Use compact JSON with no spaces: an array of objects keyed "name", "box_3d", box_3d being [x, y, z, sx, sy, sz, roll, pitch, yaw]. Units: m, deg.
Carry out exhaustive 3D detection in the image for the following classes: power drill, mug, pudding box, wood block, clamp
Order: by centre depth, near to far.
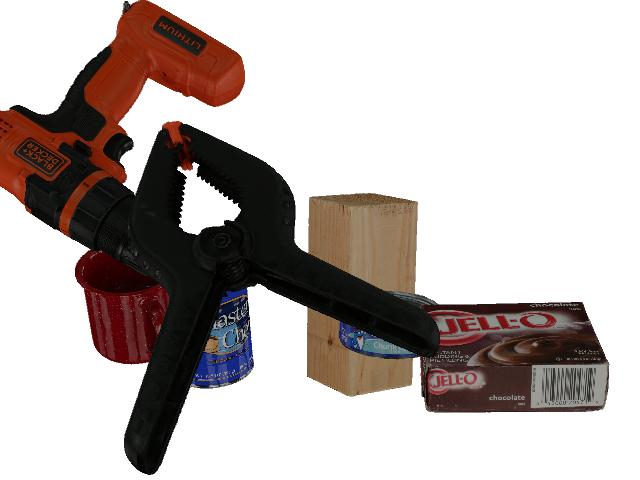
[{"name":"clamp","box_3d":[-0.039,0.011,0.576,0.164,0.210,0.036,-16,-37,-4]},{"name":"pudding box","box_3d":[0.121,0.073,0.688,0.113,0.039,0.090,1,22,3]},{"name":"power drill","box_3d":[-0.136,-0.079,0.773,0.184,0.187,0.057,33,-31,9]},{"name":"mug","box_3d":[-0.159,0.060,0.937,0.093,0.081,0.117,-20,37,-27]},{"name":"wood block","box_3d":[0.044,0.056,1.182,0.090,0.206,0.091,-5,12,-33]}]

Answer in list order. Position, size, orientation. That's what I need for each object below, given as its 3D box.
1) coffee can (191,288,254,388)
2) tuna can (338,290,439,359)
[{"name":"coffee can","box_3d":[-0.136,0.093,1.293,0.103,0.140,0.103,-2,25,1]},{"name":"tuna can","box_3d":[0.058,0.070,0.898,0.086,0.034,0.086,2,14,-1]}]
